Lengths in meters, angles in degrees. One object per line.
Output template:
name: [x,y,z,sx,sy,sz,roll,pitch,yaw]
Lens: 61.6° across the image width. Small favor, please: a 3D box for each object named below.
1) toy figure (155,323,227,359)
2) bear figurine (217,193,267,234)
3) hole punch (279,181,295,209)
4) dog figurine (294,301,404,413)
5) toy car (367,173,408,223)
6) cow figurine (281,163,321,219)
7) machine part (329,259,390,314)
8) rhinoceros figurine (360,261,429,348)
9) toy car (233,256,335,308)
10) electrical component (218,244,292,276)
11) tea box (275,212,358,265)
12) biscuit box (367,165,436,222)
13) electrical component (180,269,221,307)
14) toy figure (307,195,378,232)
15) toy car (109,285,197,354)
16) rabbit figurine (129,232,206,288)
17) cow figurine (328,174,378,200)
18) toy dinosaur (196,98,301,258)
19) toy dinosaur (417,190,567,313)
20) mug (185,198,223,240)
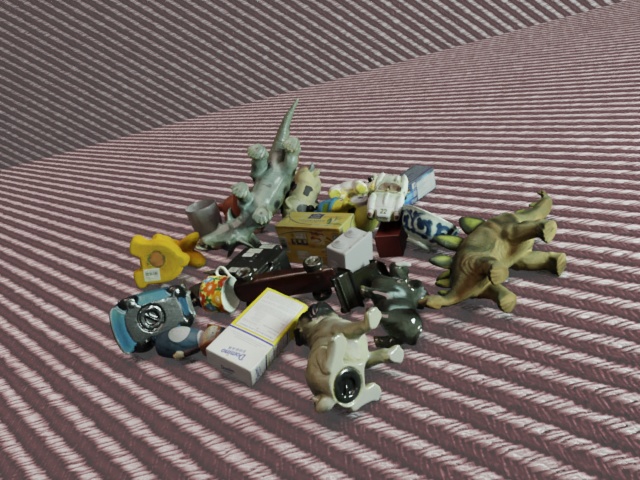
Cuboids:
toy figure: [-0.215,0.181,0.956,0.155,0.057,0.064,-8,65,12]
bear figurine: [-0.199,-0.093,1.415,0.120,0.131,0.196,6,22,-24]
hole punch: [-0.114,-0.130,1.498,0.115,0.092,0.142,2,5,-45]
dog figurine: [0.004,0.176,0.816,0.172,0.121,0.191,-31,16,-35]
toy car: [0.147,-0.092,1.153,0.074,0.056,0.202,7,29,11]
cow figurine: [-0.046,-0.110,1.352,0.086,0.127,0.195,-2,31,19]
machine part: [0.076,0.076,0.987,0.139,0.084,0.039,-23,0,-42]
rhinoceros figurine: [0.127,0.100,0.899,0.112,0.073,0.190,-13,26,9]
toy car: [-0.067,0.080,1.028,0.202,0.089,0.053,-11,28,12]
electrical component: [-0.130,0.060,1.141,0.115,0.058,0.134,5,32,33]
tea box: [-0.002,-0.003,1.150,0.170,0.098,0.068,5,33,33]
biscuit box: [0.196,-0.113,1.297,0.203,0.059,0.063,-33,32,-33]
electrical component: [-0.250,0.103,1.138,0.102,0.045,0.078,-23,25,-14]
toy figure: [0.055,-0.056,1.243,0.180,0.089,0.082,-4,24,40]
toy car: [-0.329,0.146,1.038,0.161,0.109,0.103,-23,9,-34]
rabbit figurine: [-0.360,0.029,1.277,0.162,0.121,0.173,-16,7,-5]
cow figurine: [0.104,-0.123,1.366,0.167,0.068,0.098,-12,20,6]
toy dinosaur: [-0.126,-0.121,1.252,0.131,0.192,0.405,29,71,2]
toy dinosaur: [0.319,0.007,0.946,0.471,0.104,0.199,-26,24,-32]
mug: [-0.289,-0.047,1.387,0.081,0.107,0.110,-11,22,8]
